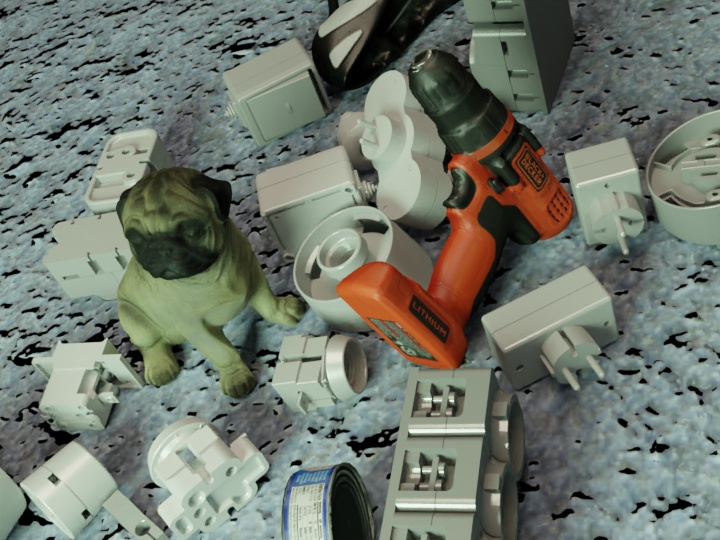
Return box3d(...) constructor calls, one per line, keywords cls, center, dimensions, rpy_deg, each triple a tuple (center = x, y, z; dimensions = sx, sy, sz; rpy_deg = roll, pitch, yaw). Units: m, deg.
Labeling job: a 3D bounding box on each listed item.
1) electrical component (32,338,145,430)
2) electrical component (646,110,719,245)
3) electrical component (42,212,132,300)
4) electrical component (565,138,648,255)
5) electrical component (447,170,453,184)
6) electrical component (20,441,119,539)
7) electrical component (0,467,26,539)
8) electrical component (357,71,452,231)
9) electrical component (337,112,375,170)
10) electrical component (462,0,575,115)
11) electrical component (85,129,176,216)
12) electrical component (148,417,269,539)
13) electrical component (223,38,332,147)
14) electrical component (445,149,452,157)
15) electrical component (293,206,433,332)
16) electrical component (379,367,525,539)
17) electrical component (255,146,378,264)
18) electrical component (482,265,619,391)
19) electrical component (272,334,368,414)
box3d(cls="electrical component", center=(-0.219, 0.092, 0.849), dimensions=(0.081, 0.042, 0.063), rpy_deg=(-4, 50, 20))
box3d(cls="electrical component", center=(0.261, -0.069, 0.786), dimensions=(0.099, 0.064, 0.099), rpy_deg=(-12, 46, 12))
box3d(cls="electrical component", center=(-0.218, -0.012, 0.935), dimensions=(0.089, 0.055, 0.050), rpy_deg=(-9, 46, 14))
box3d(cls="electrical component", center=(0.186, -0.045, 0.793), dimensions=(0.047, 0.065, 0.076), rpy_deg=(-15, 45, 9))
box3d(cls="electrical component", center=(0.097, -0.069, 0.869), dimensions=(0.048, 0.048, 0.062), rpy_deg=(-41, 41, -17))
box3d(cls="electrical component", center=(-0.208, 0.157, 0.776), dimensions=(0.055, 0.055, 0.047), rpy_deg=(25, 58, 38))
box3d(cls="electrical component", center=(-0.292, 0.165, 0.773), dimensions=(0.099, 0.099, 0.064), rpy_deg=(10, 48, 30))
box3d(cls="electrical component", center=(0.027, -0.103, 0.878), dimensions=(0.052, 0.074, 0.138), rpy_deg=(-32, 54, 40))
box3d(cls="electrical component", center=(0.000, -0.121, 0.957), dimensions=(0.048, 0.048, 0.062), rpy_deg=(-28, 37, -4))
box3d(cls="electrical component", center=(0.128, -0.237, 0.910), dimensions=(0.060, 0.186, 0.105), rpy_deg=(5, 51, 26))
box3d(cls="electrical component", center=(-0.206, -0.075, 0.988), dimensions=(0.054, 0.059, 0.095), rpy_deg=(-6, 47, 17))
box3d(cls="electrical component", center=(-0.112, 0.140, 0.750), dimensions=(0.078, 0.058, 0.057), rpy_deg=(-39, 49, -14))
box3d(cls="electrical component", center=(-0.082, -0.163, 1.016), dimensions=(0.096, 0.061, 0.061), rpy_deg=(-27, 45, -3))
box3d(cls="electrical component", center=(0.078, -0.114, 0.921), dimensions=(0.065, 0.044, 0.044), rpy_deg=(12, 54, 37))
box3d(cls="electrical component", center=(0.000, 0.000, 0.847), dimensions=(0.099, 0.064, 0.099), rpy_deg=(-20, 47, 23))
box3d(cls="electrical component", center=(0.060, 0.144, 0.651), dimensions=(0.062, 0.089, 0.150), rpy_deg=(-4, 48, 19))
box3d(cls="electrical component", center=(-0.032, -0.059, 0.899), dimensions=(0.096, 0.061, 0.061), rpy_deg=(-19, 45, 5))
box3d(cls="electrical component", center=(0.139, 0.052, 0.736), dimensions=(0.083, 0.047, 0.075), rpy_deg=(-26, 45, -3))
box3d(cls="electrical component", center=(-0.028, 0.073, 0.786), dimensions=(0.055, 0.048, 0.066), rpy_deg=(-10, 46, 24))
